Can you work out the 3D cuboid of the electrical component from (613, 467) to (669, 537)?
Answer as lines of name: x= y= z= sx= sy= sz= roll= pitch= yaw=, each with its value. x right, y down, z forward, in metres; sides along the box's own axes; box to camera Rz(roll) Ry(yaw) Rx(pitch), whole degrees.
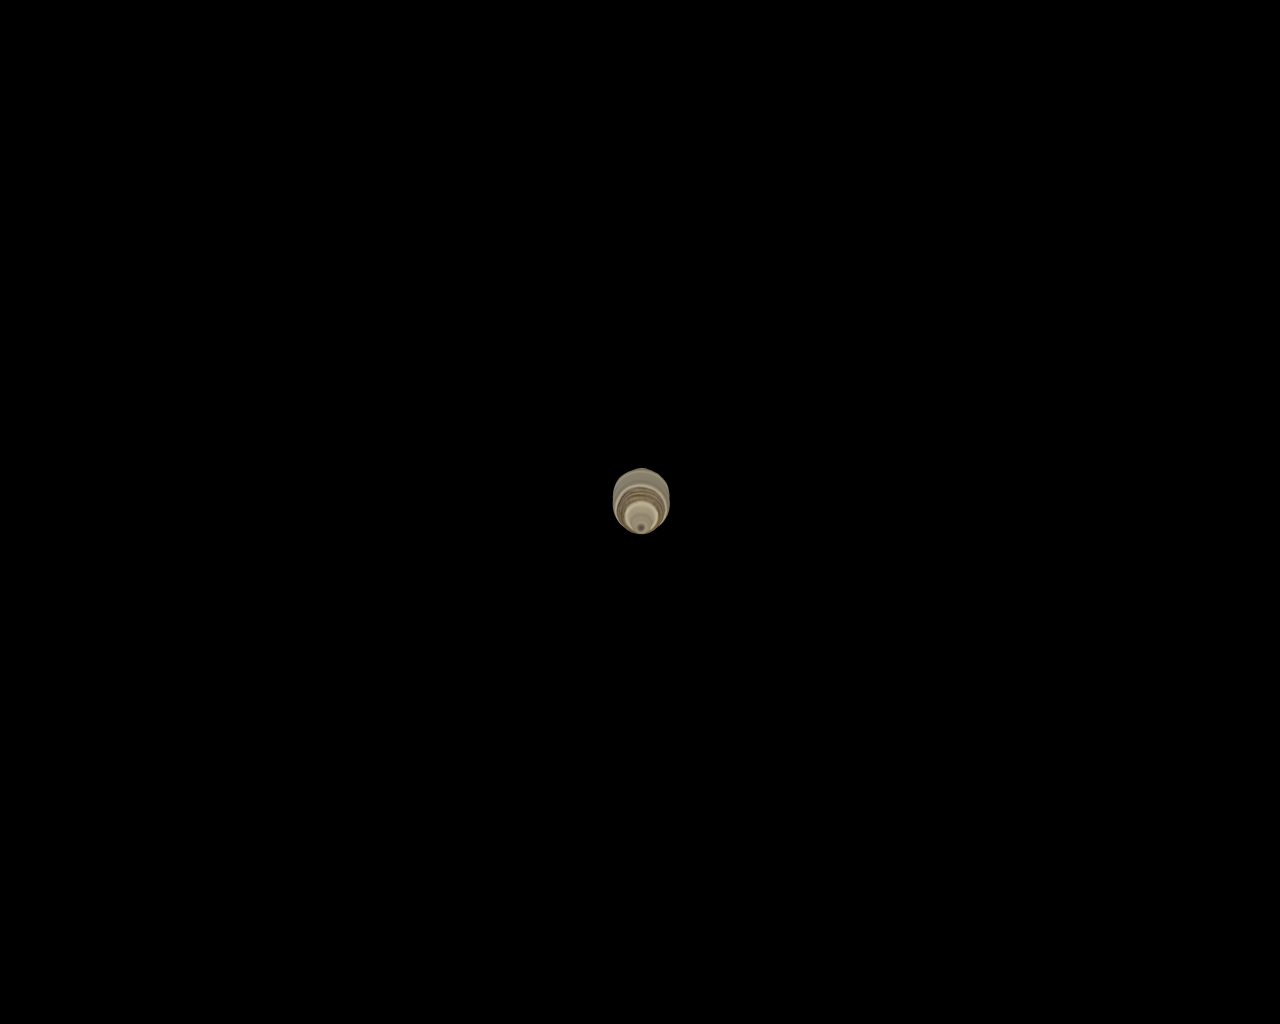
electrical component: x=0.001 y=-0.003 z=0.650 sx=0.035 sy=0.035 sz=0.061 roll=0 pitch=23 yaw=0
